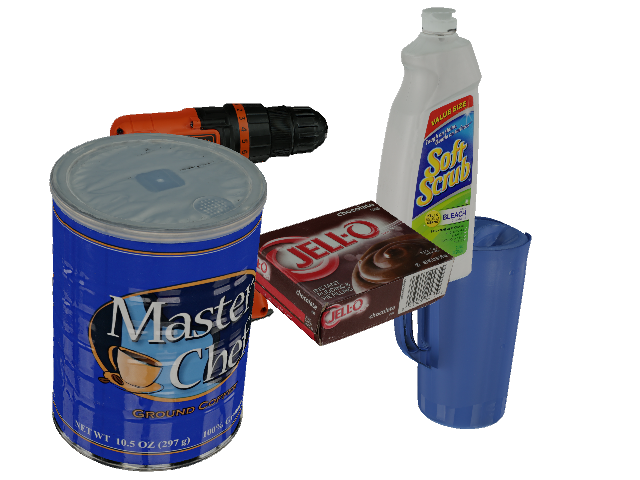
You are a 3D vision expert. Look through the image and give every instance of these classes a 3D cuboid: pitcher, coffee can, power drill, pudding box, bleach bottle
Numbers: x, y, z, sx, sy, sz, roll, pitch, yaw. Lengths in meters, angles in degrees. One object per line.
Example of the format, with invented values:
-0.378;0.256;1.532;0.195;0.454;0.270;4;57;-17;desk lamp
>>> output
0.167;0.100;1.281;0.149;0.243;0.145;6;18;12;pitcher
-0.084;0.030;0.542;0.102;0.140;0.103;6;30;-4;coffee can
-0.084;-0.025;0.916;0.184;0.188;0.057;-5;19;-14;power drill
0.018;0.019;0.717;0.113;0.039;0.090;-16;38;-34;pudding box
0.096;-0.084;0.978;0.102;0.251;0.068;-11;24;-26;bleach bottle

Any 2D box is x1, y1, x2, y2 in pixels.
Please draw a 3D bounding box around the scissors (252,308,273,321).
-0.129;0.109;1.149;0.201;0.016;0.096;-5;29;-23;scissors
